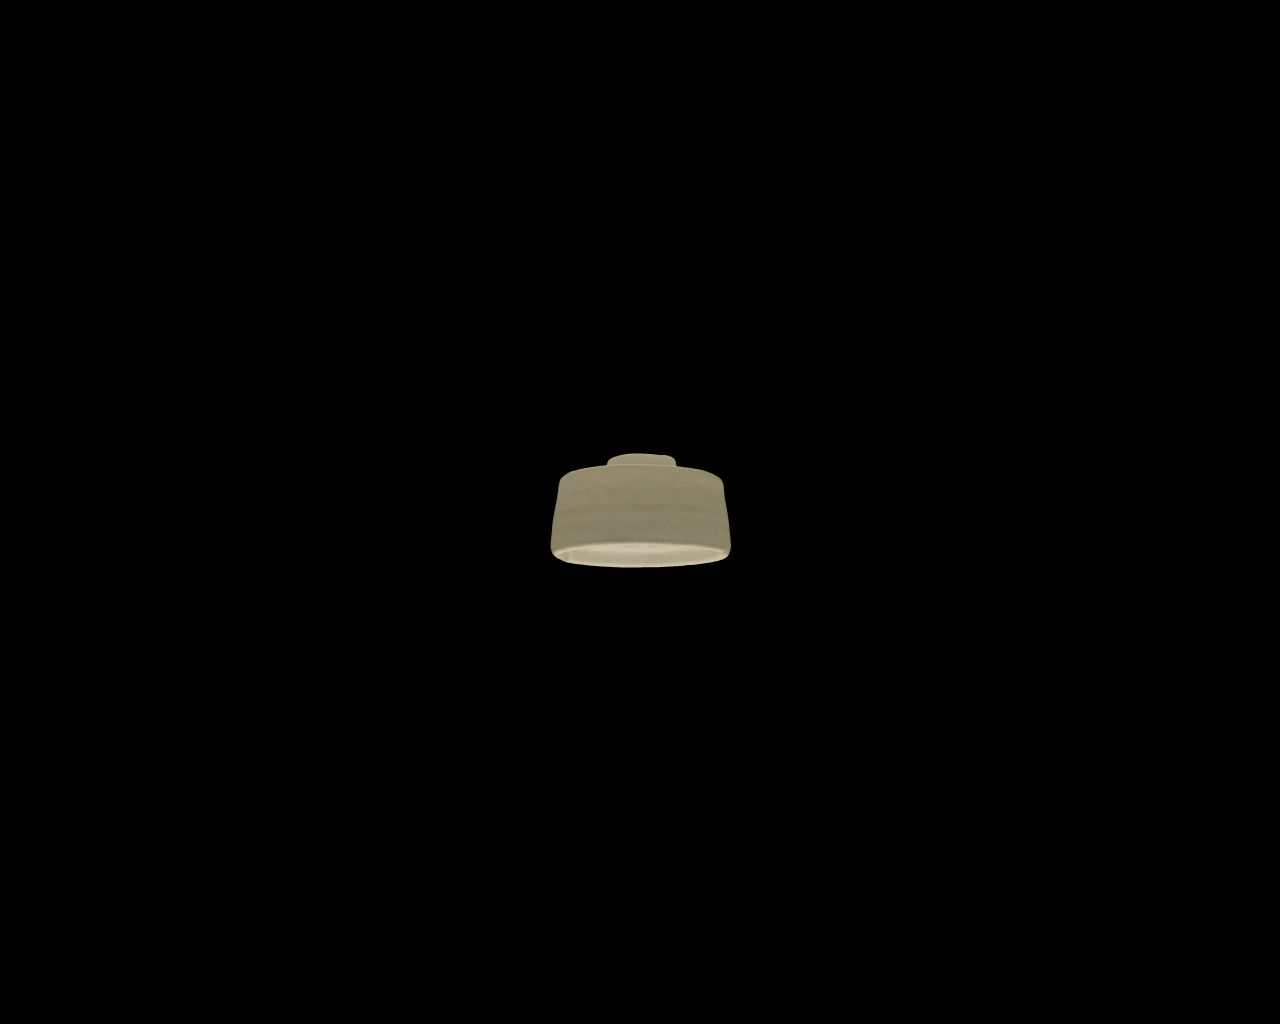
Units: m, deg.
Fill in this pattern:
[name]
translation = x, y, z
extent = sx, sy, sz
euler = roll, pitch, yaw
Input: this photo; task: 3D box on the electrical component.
[electrical component]
translation = 0.001, -0.003, 0.650
extent = 0.108, 0.060, 0.108
euler = 0, -10, 0
